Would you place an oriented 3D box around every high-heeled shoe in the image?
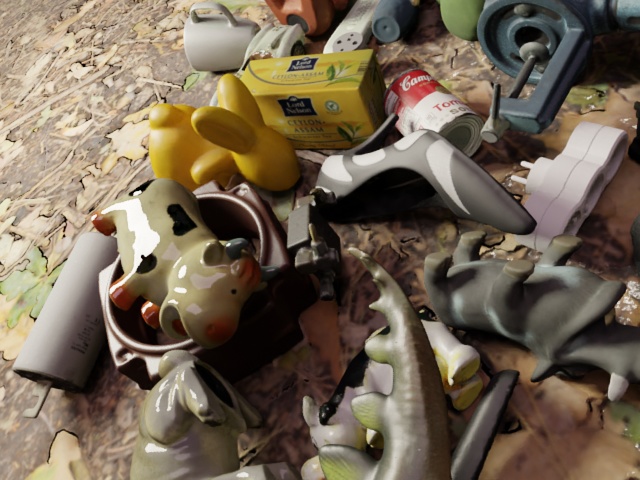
[{"bbox_3d":[0.075,-0.032,0.509,0.145,0.086,0.249,-53,38,13],"label":"high-heeled shoe"}]

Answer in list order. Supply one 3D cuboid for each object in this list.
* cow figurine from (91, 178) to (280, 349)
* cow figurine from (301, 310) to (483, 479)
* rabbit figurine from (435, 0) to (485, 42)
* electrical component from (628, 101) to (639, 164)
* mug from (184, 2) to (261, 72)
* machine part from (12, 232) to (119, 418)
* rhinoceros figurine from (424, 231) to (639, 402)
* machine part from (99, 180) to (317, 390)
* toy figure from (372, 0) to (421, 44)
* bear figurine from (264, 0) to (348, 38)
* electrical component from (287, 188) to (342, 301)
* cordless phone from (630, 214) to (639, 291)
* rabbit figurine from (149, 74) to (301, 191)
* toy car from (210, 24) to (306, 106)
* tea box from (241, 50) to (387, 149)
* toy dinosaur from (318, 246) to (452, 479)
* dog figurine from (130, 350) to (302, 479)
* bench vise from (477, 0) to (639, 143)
[{"bbox_3d":[-0.120,0.016,0.477,0.127,0.085,0.195,-38,50,4],"label":"cow figurine"},{"bbox_3d":[0.043,0.128,0.440,0.167,0.068,0.098,-36,45,-7],"label":"cow figurine"},{"bbox_3d":[0.199,-0.332,0.663,0.159,0.121,0.170,31,88,30],"label":"rabbit figurine"},{"bbox_3d":[0.337,-0.119,0.477,0.119,0.074,0.048,-33,49,-4],"label":"electrical component"},{"bbox_3d":[-0.143,-0.308,0.811,0.107,0.109,0.081,3,53,10],"label":"mug"},{"bbox_3d":[-0.271,0.080,0.610,0.079,0.079,0.243,0,56,24],"label":"machine part"},{"bbox_3d":[0.164,0.056,0.412,0.073,0.112,0.191,-23,25,-38],"label":"rhinoceros figurine"},{"bbox_3d":[-0.122,0.046,0.561,0.201,0.087,0.202,-31,52,1],"label":"machine part"},{"bbox_3d":[0.115,-0.333,0.737,0.064,0.057,0.154,12,58,24],"label":"toy figure"},{"bbox_3d":[0.006,-0.401,0.791,0.120,0.131,0.196,19,73,32],"label":"bear figurine"},{"bbox_3d":[-0.001,-0.002,0.520,0.045,0.078,0.102,-26,34,24],"label":"electrical component"},{"bbox_3d":[0.337,0.020,0.383,0.184,0.088,0.146,6,59,9],"label":"cordless phone"},{"bbox_3d":[-0.106,-0.113,0.640,0.173,0.162,0.122,14,51,12],"label":"rabbit figurine"},{"bbox_3d":[-0.087,-0.226,0.753,0.074,0.056,0.202,14,64,31],"label":"toy car"},{"bbox_3d":[-0.007,-0.165,0.649,0.170,0.098,0.068,5,59,29],"label":"tea box"},{"bbox_3d":[0.050,0.230,0.310,0.199,0.105,0.471,0,70,25],"label":"toy dinosaur"},{"bbox_3d":[-0.131,0.206,0.425,0.190,0.121,0.172,-40,55,-4],"label":"dog figurine"},{"bbox_3d":[0.244,-0.189,0.532,0.224,0.128,0.240,23,72,33],"label":"bench vise"}]
